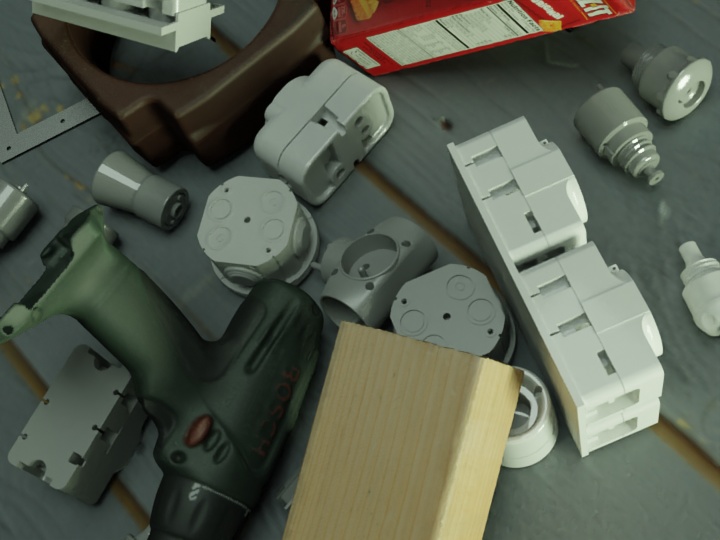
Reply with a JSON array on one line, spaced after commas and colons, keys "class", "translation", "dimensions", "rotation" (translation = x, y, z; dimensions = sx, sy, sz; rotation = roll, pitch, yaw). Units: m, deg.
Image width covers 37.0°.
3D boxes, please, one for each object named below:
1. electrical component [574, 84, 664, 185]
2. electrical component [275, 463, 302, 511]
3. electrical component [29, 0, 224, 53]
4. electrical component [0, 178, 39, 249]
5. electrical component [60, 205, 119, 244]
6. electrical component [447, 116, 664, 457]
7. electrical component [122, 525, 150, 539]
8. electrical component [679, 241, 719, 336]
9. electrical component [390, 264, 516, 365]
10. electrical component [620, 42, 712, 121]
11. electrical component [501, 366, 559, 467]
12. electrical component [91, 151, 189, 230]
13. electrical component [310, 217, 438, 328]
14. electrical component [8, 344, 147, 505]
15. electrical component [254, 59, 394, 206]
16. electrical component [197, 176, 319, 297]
[{"class": "electrical component", "translation": [0.181, -0.090, 0.739], "dimensions": [0.040, 0.040, 0.078], "rotation": [-31, 63, -2]}, {"class": "electrical component", "translation": [-0.026, 0.137, 0.684], "dimensions": [0.040, 0.040, 0.046], "rotation": [39, 85, 25]}, {"class": "electrical component", "translation": [-0.167, -0.202, 0.754], "dimensions": [0.121, 0.063, 0.079], "rotation": [18, 30, 19]}, {"class": "electrical component", "translation": [-0.281, -0.035, 0.822], "dimensions": [0.040, 0.040, 0.078], "rotation": [30, 77, 23]}, {"class": "electrical component", "translation": [-0.209, -0.019, 0.800], "dimensions": [0.040, 0.040, 0.046], "rotation": [29, 81, 23]}, {"class": "electrical component", "translation": [0.124, 0.008, 0.670], "dimensions": [0.060, 0.105, 0.186], "rotation": [-24, 63, 2]}, {"class": "electrical component", "translation": [-0.148, 0.187, 0.693], "dimensions": [0.035, 0.035, 0.061], "rotation": [34, 75, 24]}, {"class": "electrical component", "translation": [0.222, 0.009, 0.687], "dimensions": [0.035, 0.035, 0.061], "rotation": [-21, 61, 3]}, {"class": "electrical component", "translation": [0.060, 0.039, 0.702], "dimensions": [0.080, 0.051, 0.080], "rotation": [-5, 65, 11]}, {"class": "electrical component", "translation": [0.210, -0.138, 0.752], "dimensions": [0.048, 0.048, 0.062], "rotation": [-41, 56, -7]}, {"class": "electrical component", "translation": [0.095, 0.091, 0.672], "dimensions": [0.055, 0.047, 0.055], "rotation": [-5, 65, 11]}, {"class": "electrical component", "translation": [-0.162, -0.057, 0.805], "dimensions": [0.065, 0.044, 0.044], "rotation": [26, 74, 18]}, {"class": "electrical component", "translation": [0.000, 0.000, 0.736], "dimensions": [0.079, 0.044, 0.077], "rotation": [21, 60, 39]}, {"class": "electrical component", "translation": [-0.183, 0.106, 0.726], "dimensions": [0.050, 0.055, 0.089], "rotation": [22, 73, 22]}, {"class": "electrical component", "translation": [-0.029, -0.103, 0.787], "dimensions": [0.059, 0.053, 0.095], "rotation": [35, 78, 25]}, {"class": "electrical component", "translation": [-0.073, -0.024, 0.762], "dimensions": [0.080, 0.051, 0.080], "rotation": [-5, 65, 11]}]
